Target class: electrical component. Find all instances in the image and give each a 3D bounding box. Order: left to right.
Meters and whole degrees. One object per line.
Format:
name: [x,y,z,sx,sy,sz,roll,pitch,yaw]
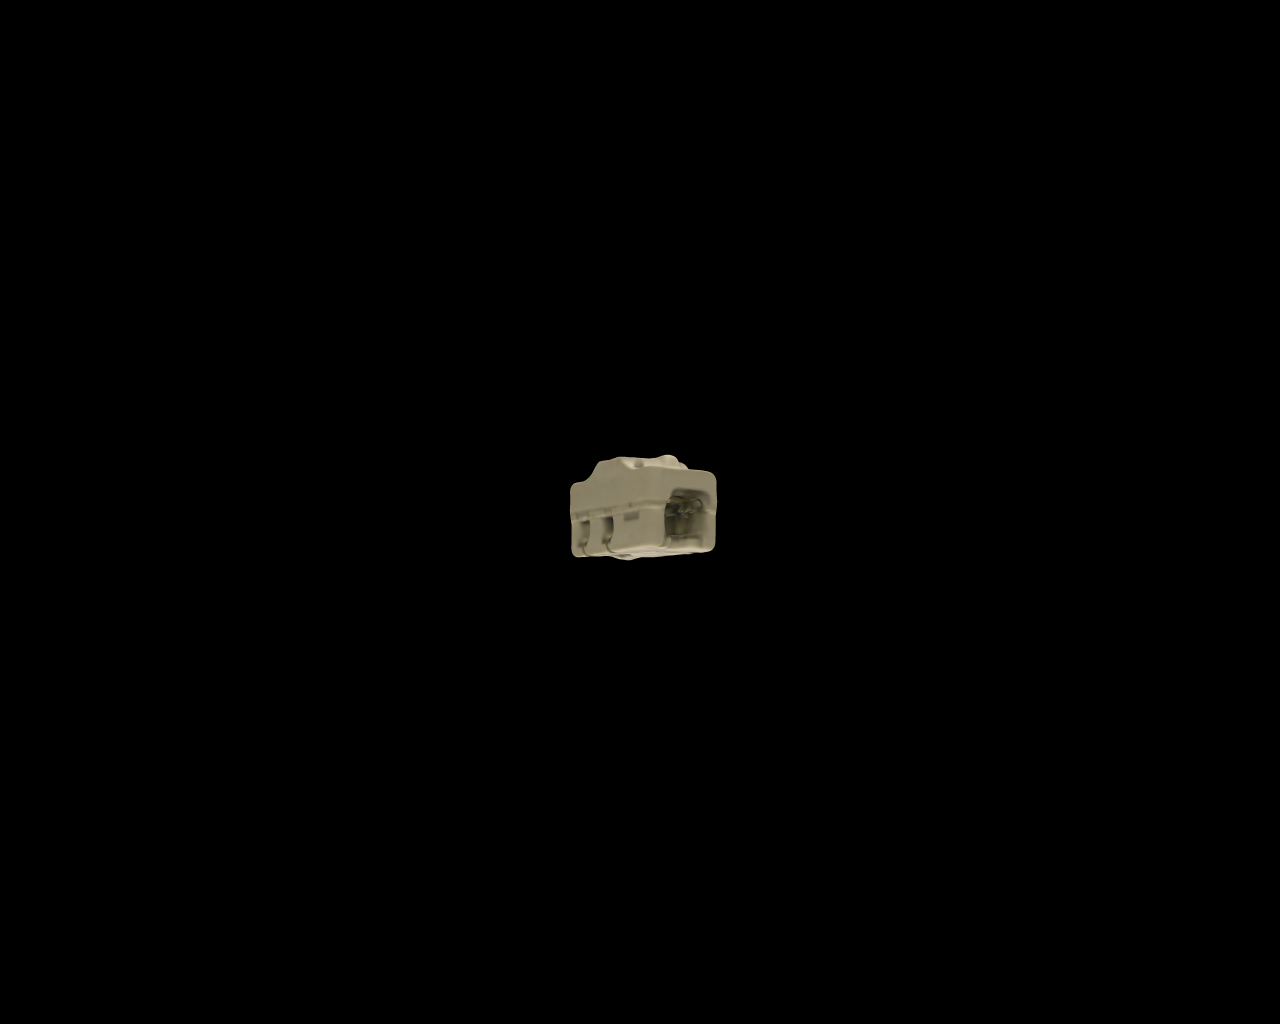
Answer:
electrical component: [0.001,-0.003,0.650,0.050,0.055,0.089,5,-8,-35]
